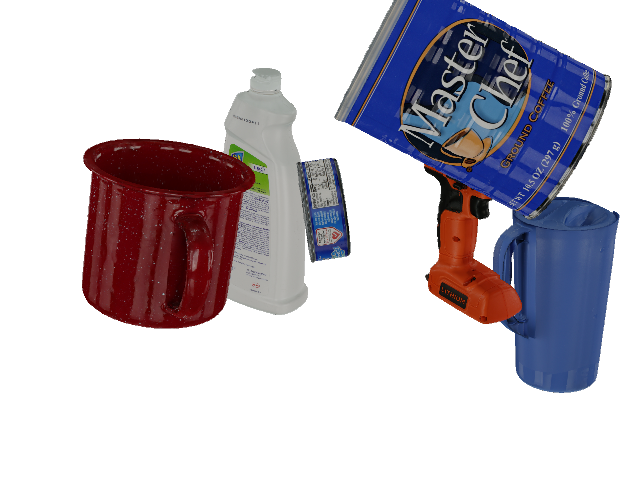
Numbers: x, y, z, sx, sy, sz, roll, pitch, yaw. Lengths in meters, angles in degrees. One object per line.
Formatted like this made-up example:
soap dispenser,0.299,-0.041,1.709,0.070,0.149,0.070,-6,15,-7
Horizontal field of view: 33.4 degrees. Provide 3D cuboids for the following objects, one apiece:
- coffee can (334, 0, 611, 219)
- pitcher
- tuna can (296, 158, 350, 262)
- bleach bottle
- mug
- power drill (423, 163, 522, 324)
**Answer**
coffee can,0.093,-0.090,0.669,0.140,0.103,0.103,27,-1,-2
pitcher,0.305,0.074,1.395,0.149,0.243,0.144,4,21,15
tuna can,0.003,-0.026,0.899,0.033,0.086,0.086,-8,0,-2
bleach bottle,-0.057,-0.053,1.118,0.103,0.251,0.068,17,27,25
mug,-0.082,0.001,0.579,0.093,0.081,0.117,-1,23,-27
power drill,0.157,-0.018,1.037,0.057,0.188,0.185,-16,27,-25
